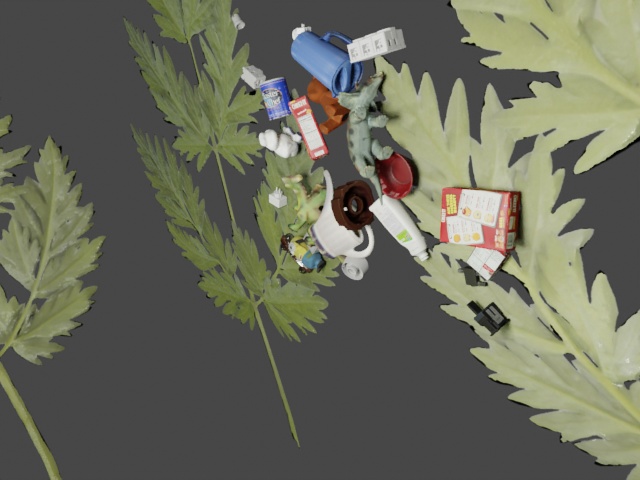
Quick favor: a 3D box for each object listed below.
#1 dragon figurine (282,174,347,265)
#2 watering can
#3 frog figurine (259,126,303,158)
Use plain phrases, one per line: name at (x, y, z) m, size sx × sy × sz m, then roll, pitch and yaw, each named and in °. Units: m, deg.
dragon figurine at (0.006, -0.100, 1.989) m, size 0.411 × 0.124 × 0.238 m, roll 40°, pitch 132°, yaw 5°
watering can at (0.054, -0.069, 1.901) m, size 0.222 × 0.105 × 0.347 m, roll -33°, pitch 92°, yaw 26°
frog figurine at (-0.159, -0.368, 1.980) m, size 0.139 × 0.161 × 0.120 m, roll 50°, pitch 141°, yaw 18°
